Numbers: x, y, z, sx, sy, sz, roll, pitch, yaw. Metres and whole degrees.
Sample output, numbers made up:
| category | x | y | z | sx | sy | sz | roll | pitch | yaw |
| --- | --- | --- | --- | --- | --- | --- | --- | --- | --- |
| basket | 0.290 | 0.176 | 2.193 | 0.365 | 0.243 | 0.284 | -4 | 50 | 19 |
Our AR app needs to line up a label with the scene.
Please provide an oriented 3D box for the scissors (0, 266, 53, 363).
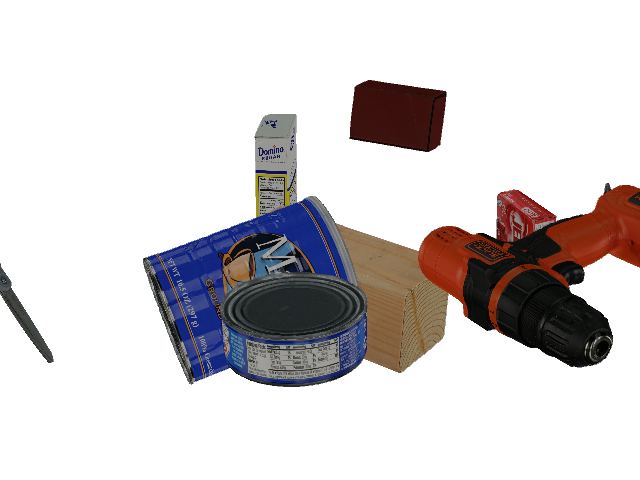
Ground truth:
| category | x | y | z | sx | sy | sz | roll | pitch | yaw |
| --- | --- | --- | --- | --- | --- | --- | --- | --- | --- |
| scissors | -0.325 | 0.026 | 1.090 | 0.016 | 0.201 | 0.096 | -26 | 26 | 24 |

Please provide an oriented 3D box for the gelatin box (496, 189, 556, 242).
| category | x | y | z | sx | sy | sz | roll | pitch | yaw |
| --- | --- | --- | --- | --- | --- | --- | --- | --- | --- |
| gelatin box | 0.215 | 0.000 | 1.124 | 0.030 | 0.089 | 0.073 | -14 | 30 | -17 |

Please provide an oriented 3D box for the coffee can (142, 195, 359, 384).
| category | x | y | z | sx | sy | sz | roll | pitch | yaw |
| --- | --- | --- | --- | --- | --- | --- | --- | --- | --- |
| coffee can | -0.052 | 0.037 | 0.818 | 0.140 | 0.103 | 0.103 | -21 | 4 | -11 |

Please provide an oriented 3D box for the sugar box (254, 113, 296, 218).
| category | x | y | z | sx | sy | sz | roll | pitch | yaw |
| --- | --- | --- | --- | --- | --- | --- | --- | --- | --- |
| sugar box | -0.052 | -0.053 | 1.260 | 0.048 | 0.176 | 0.093 | 0 | 23 | 5 |

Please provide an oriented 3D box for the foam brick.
| category | x | y | z | sx | sy | sz | roll | pitch | yaw |
| --- | --- | --- | --- | --- | --- | --- | --- | --- | --- |
| foam brick | 0.072 | -0.116 | 0.988 | 0.078 | 0.051 | 0.053 | 11 | 17 | 17 |

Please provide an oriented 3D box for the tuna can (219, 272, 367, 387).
| category | x | y | z | sx | sy | sz | roll | pitch | yaw |
| --- | --- | --- | --- | --- | --- | --- | --- | --- | --- |
| tuna can | -0.015 | 0.051 | 0.622 | 0.086 | 0.034 | 0.086 | -2 | 22 | 1 |

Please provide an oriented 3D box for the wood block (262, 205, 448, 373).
| category | x | y | z | sx | sy | sz | roll | pitch | yaw |
| --- | --- | --- | --- | --- | --- | --- | --- | --- | --- |
| wood block | 0.017 | 0.045 | 1.078 | 0.206 | 0.091 | 0.090 | 20 | 31 | 30 |

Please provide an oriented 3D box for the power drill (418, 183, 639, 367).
| category | x | y | z | sx | sy | sz | roll | pitch | yaw |
| --- | --- | --- | --- | --- | --- | --- | --- | --- | --- |
| power drill | 0.189 | 0.020 | 0.762 | 0.187 | 0.057 | 0.185 | -14 | 28 | -25 |
